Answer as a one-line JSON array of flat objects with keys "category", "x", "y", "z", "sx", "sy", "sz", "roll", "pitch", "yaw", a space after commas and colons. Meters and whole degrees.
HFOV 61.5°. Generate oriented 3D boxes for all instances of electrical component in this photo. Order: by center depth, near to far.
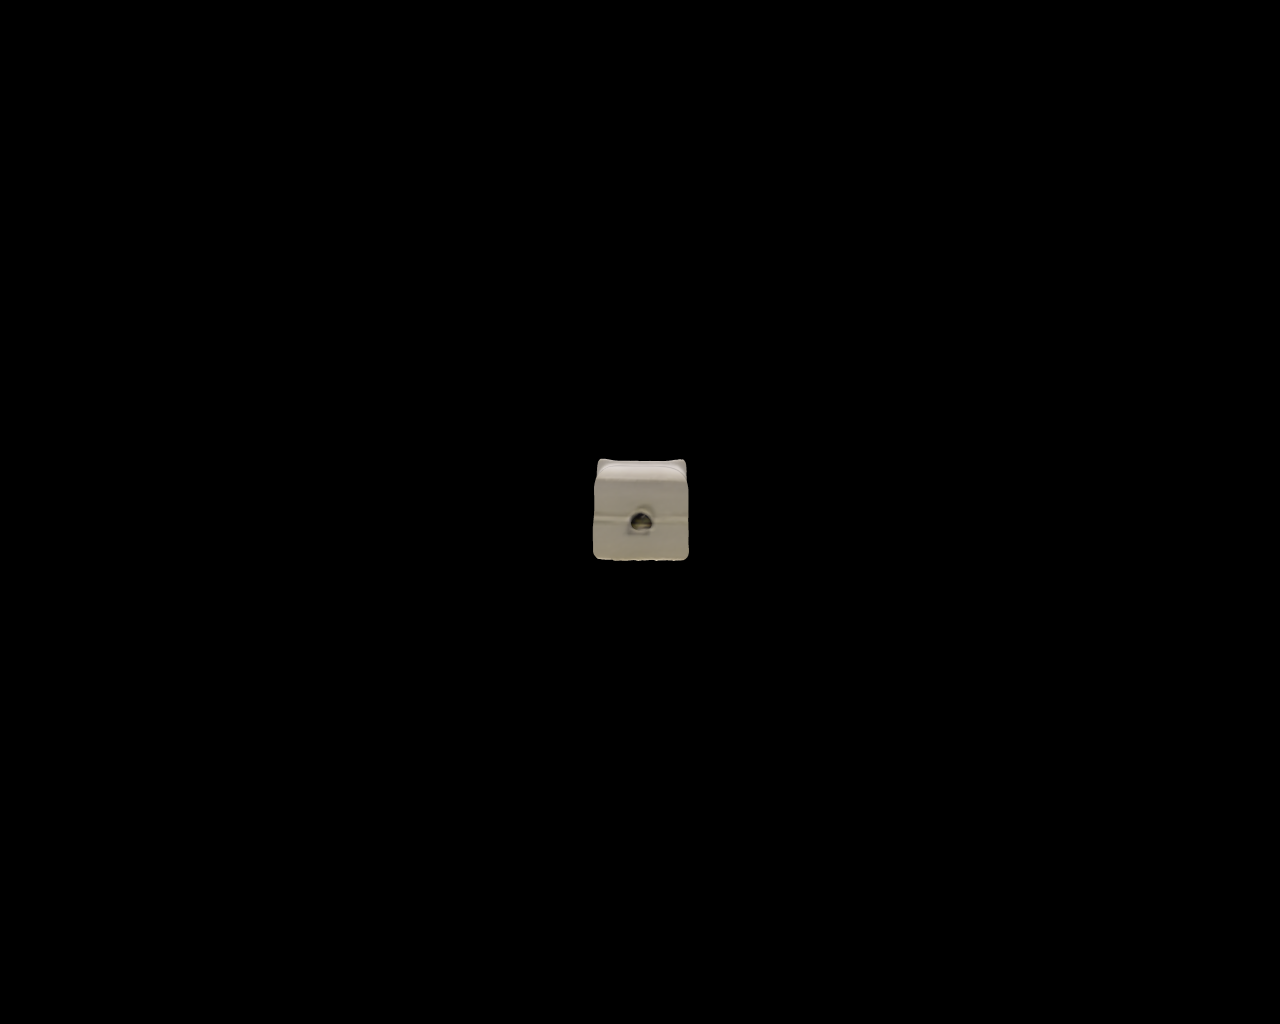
[{"category": "electrical component", "x": 0.001, "y": -0.003, "z": 0.650, "sx": 0.054, "sy": 0.059, "sz": 0.095, "roll": 0, "pitch": 0, "yaw": 0}]
